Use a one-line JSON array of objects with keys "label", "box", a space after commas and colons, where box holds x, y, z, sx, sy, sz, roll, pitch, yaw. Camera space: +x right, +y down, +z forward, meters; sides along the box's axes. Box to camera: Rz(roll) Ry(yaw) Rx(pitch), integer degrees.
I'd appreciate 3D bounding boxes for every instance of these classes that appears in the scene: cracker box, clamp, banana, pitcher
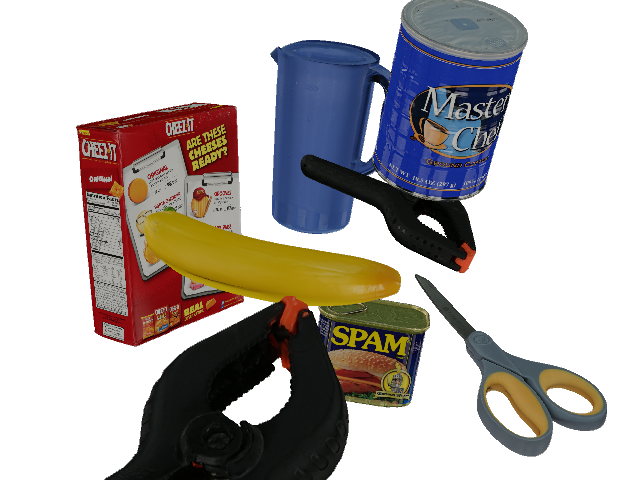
[{"label": "cracker box", "box": [-0.157, -0.021, 1.073, 0.072, 0.214, 0.163, 10, 19, 36]}, {"label": "clamp", "box": [-0.030, 0.090, 0.388, 0.120, 0.039, 0.171, 24, 49, 17]}, {"label": "banana", "box": [-0.047, 0.009, 0.692, 0.198, 0.037, 0.069, 18, 35, 29]}, {"label": "clamp", "box": [0.086, -0.044, 1.161, 0.164, 0.210, 0.036, -15, -37, -29]}, {"label": "pitcher", "box": [0.008, -0.134, 1.404, 0.144, 0.243, 0.149, -2, 24, -18]}]

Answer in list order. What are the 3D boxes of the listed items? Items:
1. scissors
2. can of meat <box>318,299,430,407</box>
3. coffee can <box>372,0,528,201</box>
[{"label": "scissors", "box": [0.135, 0.079, 0.761, 0.096, 0.016, 0.202, 0, 32, -9]}, {"label": "can of meat", "box": [0.042, 0.101, 0.978, 0.102, 0.084, 0.057, 9, 19, 0]}, {"label": "coffee can", "box": [0.105, -0.119, 0.891, 0.102, 0.140, 0.103, 7, 36, -5]}]
